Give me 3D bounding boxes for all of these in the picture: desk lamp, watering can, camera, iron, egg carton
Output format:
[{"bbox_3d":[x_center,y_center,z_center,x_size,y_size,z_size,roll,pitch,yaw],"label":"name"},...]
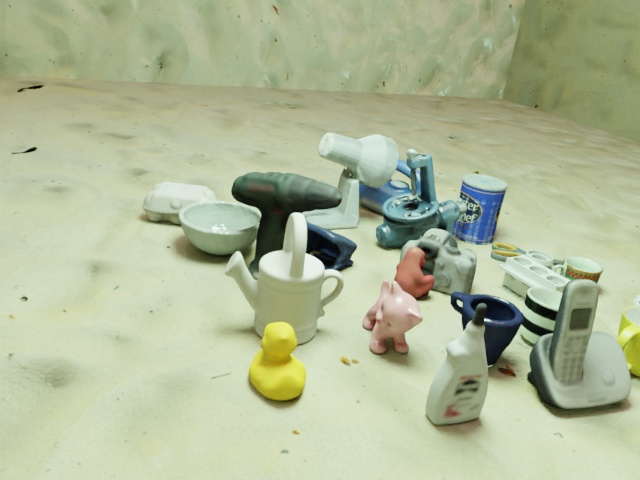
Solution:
[{"bbox_3d":[0.064,-0.140,1.312,0.204,0.213,0.117,-5,27,-27],"label":"desk lamp"},{"bbox_3d":[-0.051,0.053,0.865,0.173,0.194,0.100,-7,28,-30],"label":"watering can"},{"bbox_3d":[0.243,0.029,1.123,0.142,0.101,0.137,18,26,22],"label":"camera"},{"bbox_3d":[0.205,-0.134,1.429,0.257,0.141,0.119,24,29,33],"label":"iron"},{"bbox_3d":[-0.302,-0.078,1.241,0.150,0.069,0.107,6,24,-2],"label":"egg carton"}]

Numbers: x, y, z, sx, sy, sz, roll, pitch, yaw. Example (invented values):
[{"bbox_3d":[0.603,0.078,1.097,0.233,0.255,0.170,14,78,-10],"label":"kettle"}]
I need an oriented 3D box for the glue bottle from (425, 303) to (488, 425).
[{"bbox_3d":[0.186,0.156,0.729,0.078,0.173,0.037,-4,26,-24],"label":"glue bottle"}]

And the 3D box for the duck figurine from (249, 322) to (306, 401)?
[{"bbox_3d":[-0.054,0.155,0.769,0.078,0.086,0.104,-1,25,-19],"label":"duck figurine"}]

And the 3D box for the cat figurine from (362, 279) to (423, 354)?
[{"bbox_3d":[0.113,0.110,0.882,0.067,0.118,0.127,3,24,-10],"label":"cat figurine"}]

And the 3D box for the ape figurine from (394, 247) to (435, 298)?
[{"bbox_3d":[0.171,0.056,1.052,0.076,0.092,0.077,-9,29,-33],"label":"ape figurine"}]

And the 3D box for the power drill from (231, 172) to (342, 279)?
[{"bbox_3d":[-0.065,-0.024,1.018,0.228,0.208,0.076,23,28,31],"label":"power drill"}]

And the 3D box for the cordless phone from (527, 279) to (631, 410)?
[{"bbox_3d":[0.380,0.142,0.806,0.148,0.185,0.094,-2,25,-20],"label":"cordless phone"}]

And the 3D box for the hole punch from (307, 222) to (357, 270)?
[{"bbox_3d":[0.010,0.004,1.123,0.108,0.091,0.101,23,28,31],"label":"hole punch"}]

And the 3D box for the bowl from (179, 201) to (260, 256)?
[{"bbox_3d":[-0.194,-0.016,1.126,0.167,0.075,0.167,6,24,-3],"label":"bowl"}]

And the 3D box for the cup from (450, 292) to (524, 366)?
[{"bbox_3d":[0.245,0.139,0.884,0.117,0.095,0.092,27,30,37],"label":"cup"}]

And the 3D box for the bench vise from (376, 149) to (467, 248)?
[{"bbox_3d":[0.224,-0.094,1.248,0.208,0.220,0.121,-13,31,-39],"label":"bench vise"}]
